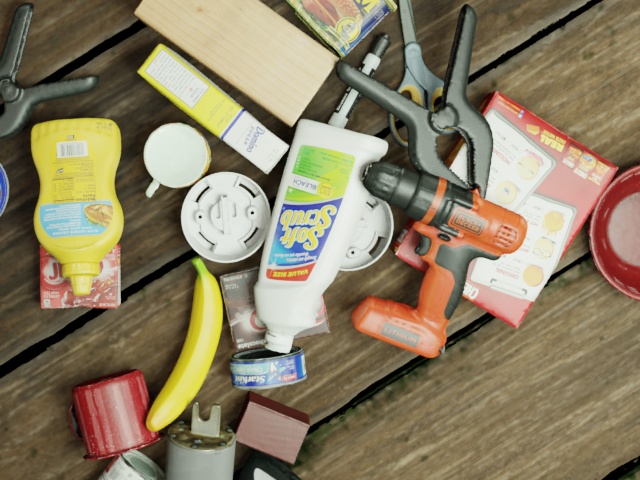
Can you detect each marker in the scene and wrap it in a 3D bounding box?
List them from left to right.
[{"bbox_3d":[0.046,-0.181,1.214,0.020,0.020,0.121,29,93,-4],"label":"marker"}]

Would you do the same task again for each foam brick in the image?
[{"bbox_3d":[-0.056,0.215,1.224,0.078,0.053,0.051,23,93,-4],"label":"foam brick"}]

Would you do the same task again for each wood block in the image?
[{"bbox_3d":[-0.090,-0.219,1.170,0.206,0.091,0.090,35,93,-5],"label":"wood block"}]

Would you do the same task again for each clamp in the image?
[{"bbox_3d":[-0.334,-0.164,1.191,0.120,0.039,0.171,40,95,1],"label":"clamp"},{"bbox_3d":[0.117,-0.130,1.142,0.164,0.036,0.210,-18,95,-7],"label":"clamp"}]

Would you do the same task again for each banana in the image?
[{"bbox_3d":[-0.147,0.121,1.201,0.069,0.037,0.198,22,76,-42],"label":"banana"}]

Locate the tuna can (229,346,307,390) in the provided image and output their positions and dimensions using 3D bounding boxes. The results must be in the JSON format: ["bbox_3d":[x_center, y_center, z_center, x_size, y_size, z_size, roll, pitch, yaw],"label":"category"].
[{"bbox_3d":[-0.059,0.143,1.202,0.086,0.086,0.034,-6,93,-2],"label":"tuna can"}]

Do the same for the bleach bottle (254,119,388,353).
[{"bbox_3d":[-0.008,0.001,1.159,0.103,0.068,0.251,16,94,18],"label":"bleach bottle"}]

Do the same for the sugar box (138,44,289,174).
[{"bbox_3d":[-0.114,-0.142,1.174,0.176,0.093,0.048,41,93,-4],"label":"sugar box"}]

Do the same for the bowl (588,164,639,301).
[{"bbox_3d":[0.380,-0.010,1.222,0.162,0.055,0.162,0,94,-2],"label":"bowl"}]

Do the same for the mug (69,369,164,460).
[{"bbox_3d":[-0.240,0.196,1.205,0.117,0.093,0.081,-15,90,35],"label":"mug"}]

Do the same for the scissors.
[{"bbox_3d":[0.124,-0.205,1.217,0.096,0.016,0.202,6,94,-4],"label":"scissors"}]

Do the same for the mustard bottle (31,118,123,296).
[{"bbox_3d":[-0.265,-0.035,1.173,0.096,0.058,0.191,-4,81,-3],"label":"mustard bottle"}]

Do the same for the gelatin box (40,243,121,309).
[{"bbox_3d":[-0.272,0.040,1.212,0.089,0.030,0.073,0,94,-3],"label":"gelatin box"}]

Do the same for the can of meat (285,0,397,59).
[{"bbox_3d":[0.020,-0.265,1.188,0.084,0.057,0.102,-44,95,4],"label":"can of meat"}]

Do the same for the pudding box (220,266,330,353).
[{"bbox_3d":[-0.051,0.072,1.219,0.113,0.039,0.090,-12,95,-1],"label":"pudding box"}]

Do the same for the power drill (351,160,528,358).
[{"bbox_3d":[0.103,0.021,1.137,0.184,0.057,0.188,23,112,-5],"label":"power drill"}]

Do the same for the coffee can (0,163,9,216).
[{"bbox_3d":[-0.402,-0.053,1.145,0.103,0.140,0.103,0,94,-2],"label":"coffee can"}]

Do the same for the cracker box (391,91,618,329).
[{"bbox_3d":[0.205,-0.035,1.206,0.164,0.072,0.214,31,94,-3],"label":"cracker box"}]

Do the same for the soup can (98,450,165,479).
[{"bbox_3d":[-0.230,0.296,1.215,0.068,0.068,0.102,37,92,-5],"label":"soup can"}]
